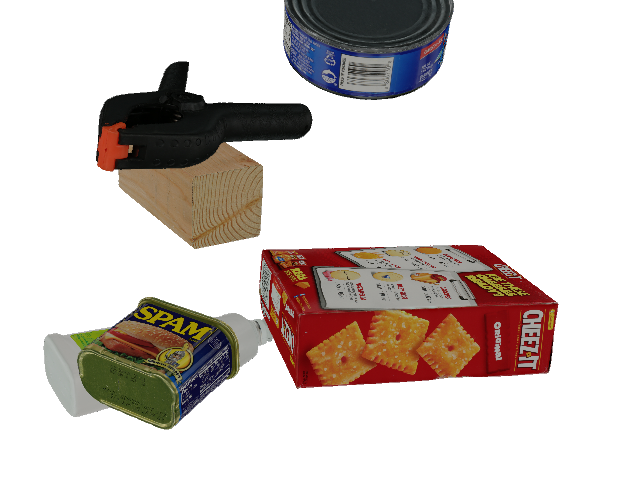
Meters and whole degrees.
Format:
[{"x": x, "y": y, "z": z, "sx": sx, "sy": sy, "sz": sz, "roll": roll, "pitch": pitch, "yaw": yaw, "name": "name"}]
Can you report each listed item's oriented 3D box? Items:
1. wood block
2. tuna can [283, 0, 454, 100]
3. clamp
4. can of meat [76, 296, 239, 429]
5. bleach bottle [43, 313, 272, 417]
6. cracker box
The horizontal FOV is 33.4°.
[{"x": -0.159, "y": -0.074, "z": 1.273, "sx": 0.090, "sy": 0.090, "sz": 0.206, "roll": -12, "pitch": 28, "yaw": -31, "name": "wood block"}, {"x": 0.023, "y": -0.111, "z": 0.546, "sx": 0.086, "sy": 0.086, "sz": 0.034, "roll": 0, "pitch": -43, "yaw": -4, "name": "tuna can"}, {"x": -0.098, "y": -0.085, "z": 0.718, "sx": 0.120, "sy": 0.039, "sz": 0.171, "roll": 21, "pitch": 24, "yaw": 31, "name": "clamp"}, {"x": -0.130, "y": 0.097, "z": 0.851, "sx": 0.102, "sy": 0.057, "sz": 0.083, "roll": 16, "pitch": 33, "yaw": 26, "name": "can of meat"}, {"x": -0.174, "y": 0.124, "z": 1.200, "sx": 0.250, "sy": 0.068, "sz": 0.103, "roll": -12, "pitch": 31, "yaw": -29, "name": "bleach bottle"}, {"x": 0.066, "y": 0.060, "z": 0.904, "sx": 0.213, "sy": 0.072, "sz": 0.164, "roll": -1, "pitch": 17, "yaw": -14, "name": "cracker box"}]
